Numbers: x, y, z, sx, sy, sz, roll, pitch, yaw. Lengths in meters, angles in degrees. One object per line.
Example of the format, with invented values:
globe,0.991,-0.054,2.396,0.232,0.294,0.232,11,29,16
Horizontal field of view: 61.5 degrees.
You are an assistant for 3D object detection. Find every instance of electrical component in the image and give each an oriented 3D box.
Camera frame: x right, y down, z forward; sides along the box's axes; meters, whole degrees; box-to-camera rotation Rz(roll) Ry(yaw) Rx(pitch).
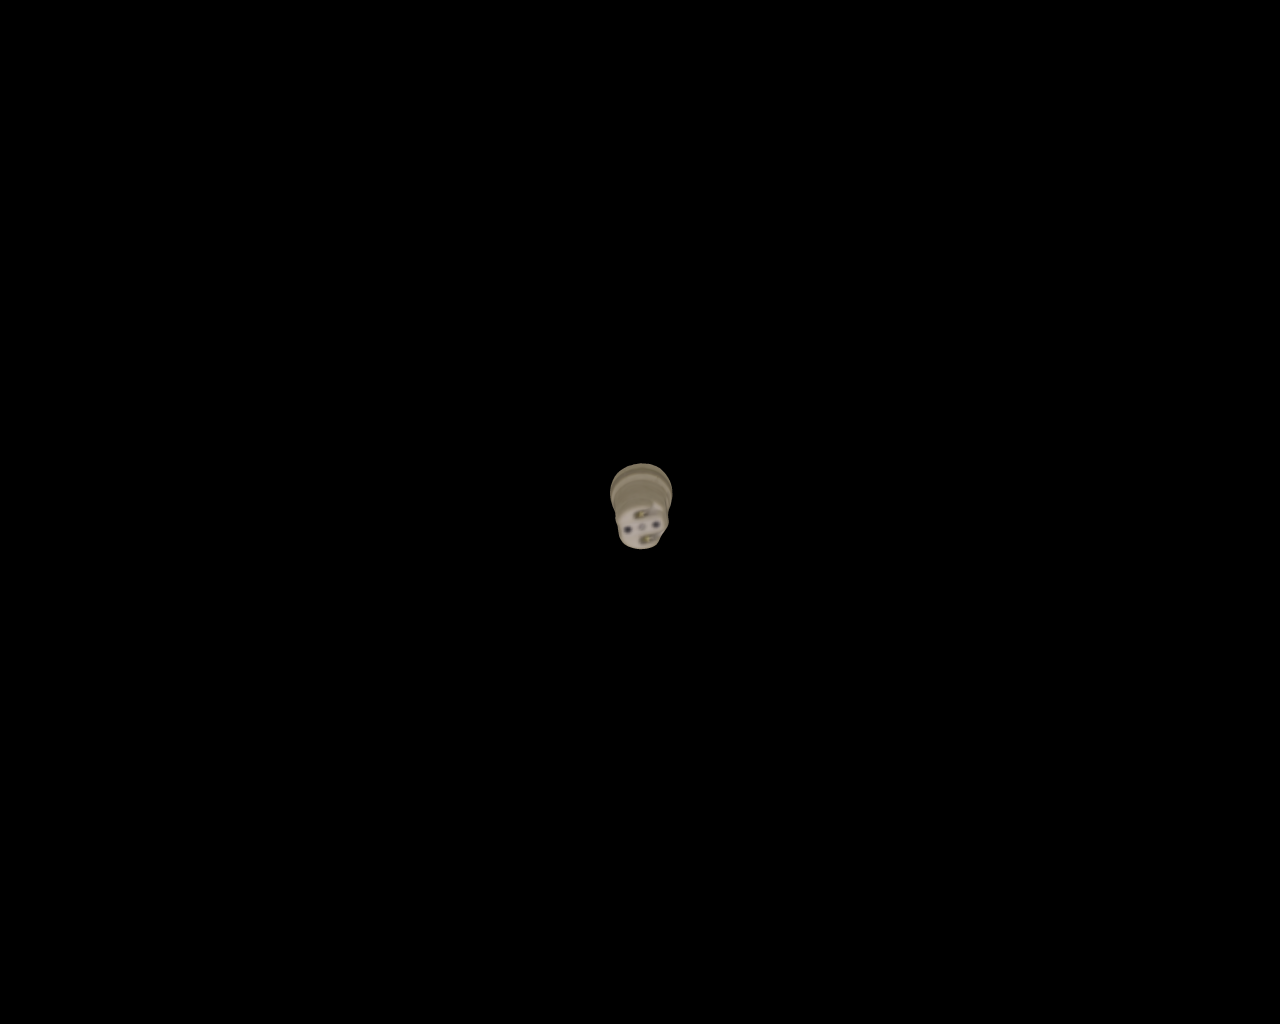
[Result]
electrical component,0.001,-0.003,0.650,0.040,0.040,0.046,0,32,0
